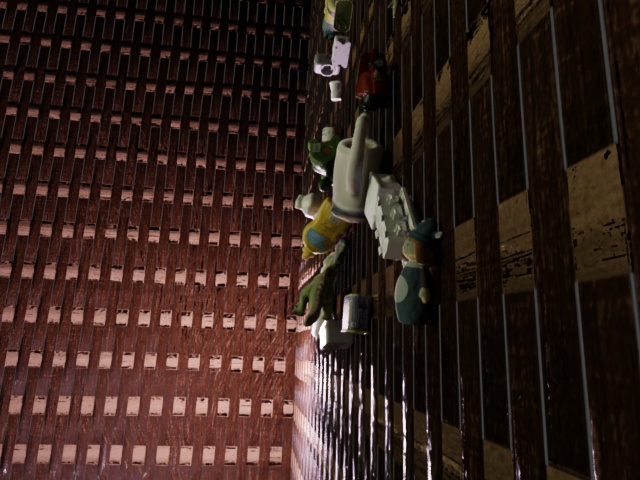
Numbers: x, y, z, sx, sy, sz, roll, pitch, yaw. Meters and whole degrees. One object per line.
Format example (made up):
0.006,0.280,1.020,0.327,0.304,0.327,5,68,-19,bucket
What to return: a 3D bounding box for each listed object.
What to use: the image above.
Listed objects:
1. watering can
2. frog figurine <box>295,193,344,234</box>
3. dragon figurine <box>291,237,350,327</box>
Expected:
0.089,-0.169,1.152,0.353,0.104,0.221,-68,-15,-68,watering can
0.005,-0.077,1.521,0.140,0.159,0.120,-97,12,-59,frog figurine
0.018,0.102,1.435,0.410,0.122,0.243,-70,0,-89,dragon figurine
